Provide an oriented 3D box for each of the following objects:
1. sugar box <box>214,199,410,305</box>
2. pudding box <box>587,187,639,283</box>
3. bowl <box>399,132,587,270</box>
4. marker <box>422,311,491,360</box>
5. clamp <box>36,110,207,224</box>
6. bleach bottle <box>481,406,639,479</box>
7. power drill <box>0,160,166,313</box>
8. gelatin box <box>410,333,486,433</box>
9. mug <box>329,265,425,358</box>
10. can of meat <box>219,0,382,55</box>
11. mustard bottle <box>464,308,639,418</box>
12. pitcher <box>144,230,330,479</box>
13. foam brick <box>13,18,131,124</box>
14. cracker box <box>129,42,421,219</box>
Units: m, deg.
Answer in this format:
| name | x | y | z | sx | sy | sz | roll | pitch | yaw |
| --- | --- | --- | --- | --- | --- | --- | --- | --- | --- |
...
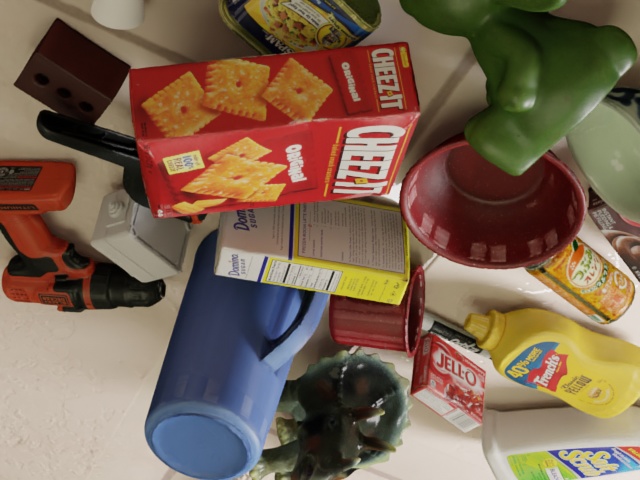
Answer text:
| name | x | y | z | sx | sy | sz | roll | pitch | yaw |
| --- | --- | --- | --- | --- | --- | --- | --- | --- | --- |
| sugar box | -0.007 | 0.001 | 0.988 | 0.176 | 0.093 | 0.048 | 9 | 136 | -7 |
| pudding box | 0.304 | -0.016 | 0.951 | 0.090 | 0.039 | 0.113 | -23 | 126 | 33 |
| bowl | 0.153 | -0.046 | 0.944 | 0.162 | 0.055 | 0.162 | 7 | 137 | 7 |
| marker | 0.155 | 0.106 | 1.134 | 0.121 | 0.020 | 0.020 | 26 | 136 | -13 |
| clamp | -0.153 | -0.075 | 0.968 | 0.164 | 0.036 | 0.210 | -11 | 149 | -2 |
| bleach bottle | 0.314 | 0.222 | 1.189 | 0.251 | 0.068 | 0.102 | -12 | 132 | 22 |
| power drill | -0.264 | 0.004 | 1.102 | 0.184 | 0.057 | 0.187 | 1 | 136 | 12 |
| gelatin box | 0.139 | 0.153 | 1.149 | 0.089 | 0.073 | 0.030 | 37 | 131 | -23 |
| mug | 0.054 | 0.064 | 1.057 | 0.081 | 0.093 | 0.117 | 5 | 165 | 15 |
| can of meat | -0.014 | -0.183 | 0.840 | 0.102 | 0.057 | 0.084 | 38 | 130 | -26 |
| mustard bottle | 0.236 | 0.118 | 1.098 | 0.191 | 0.058 | 0.096 | 23 | 138 | -10 |
| pitcher | -0.077 | 0.102 | 1.024 | 0.145 | 0.242 | 0.149 | 14 | 131 | 0 |
| foam brick | -0.217 | -0.144 | 0.936 | 0.078 | 0.051 | 0.053 | 32 | 135 | -20 |
| cracker box | -0.039 | -0.082 | 0.861 | 0.213 | 0.072 | 0.164 | -6 | 161 | -7 |
